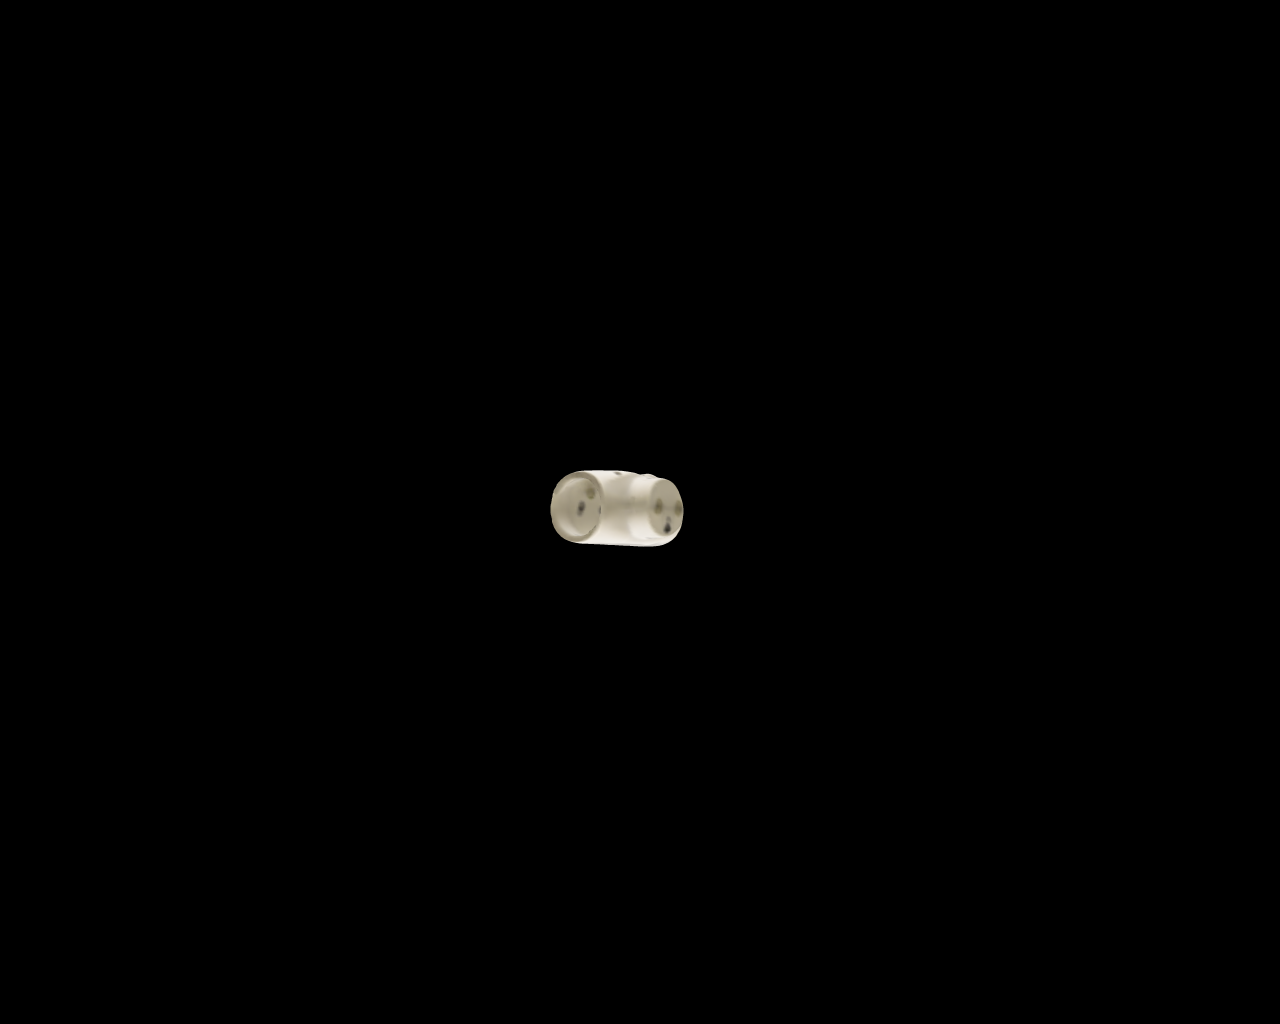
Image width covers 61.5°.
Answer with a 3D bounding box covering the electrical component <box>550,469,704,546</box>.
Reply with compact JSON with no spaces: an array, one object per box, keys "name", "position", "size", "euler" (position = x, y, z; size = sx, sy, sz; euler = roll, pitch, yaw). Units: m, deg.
[{"name":"electrical component","position":[0.001,-0.003,0.650],"size":[0.079,0.043,0.077],"euler":[-4,-6,39]}]
